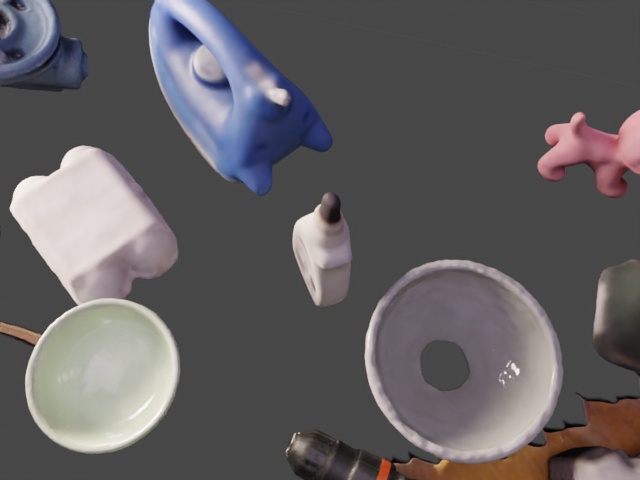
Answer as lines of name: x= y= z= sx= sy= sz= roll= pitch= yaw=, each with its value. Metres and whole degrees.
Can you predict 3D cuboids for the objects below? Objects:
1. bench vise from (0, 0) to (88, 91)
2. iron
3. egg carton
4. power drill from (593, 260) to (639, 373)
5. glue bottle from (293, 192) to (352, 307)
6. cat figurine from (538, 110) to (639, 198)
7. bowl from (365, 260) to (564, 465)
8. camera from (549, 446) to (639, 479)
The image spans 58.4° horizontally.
bench vise: x=-0.337 y=-0.192 z=0.502 sx=0.207 sy=0.220 sz=0.121 roll=-22 pitch=73 yaw=-11
iron: x=-0.102 y=-0.175 z=0.553 sx=0.119 sy=0.141 sz=0.258 roll=-38 pitch=77 yaw=-15
egg carton: x=-0.205 y=-0.013 z=0.527 sx=0.107 sy=0.069 sz=0.150 roll=-39 pitch=77 yaw=-15
power drill: x=0.311 y=0.048 z=0.466 sx=0.075 sy=0.208 sz=0.230 roll=15 pitch=70 yaw=2
glue bottle: x=0.004 y=0.002 z=0.481 sx=0.037 sy=0.173 sz=0.078 roll=-18 pitch=72 yaw=-9
cat figurine: x=0.300 y=-0.098 z=0.565 sx=0.127 sy=0.118 sz=0.067 roll=14 pitch=70 yaw=2
bowl: x=0.118 y=0.107 z=0.503 sx=0.167 sy=0.075 sz=0.167 roll=1 pitch=70 yaw=-3
camera: x=0.282 y=0.225 z=0.458 sx=0.137 sy=0.101 sz=0.143 roll=-17 pitch=72 yaw=-9
